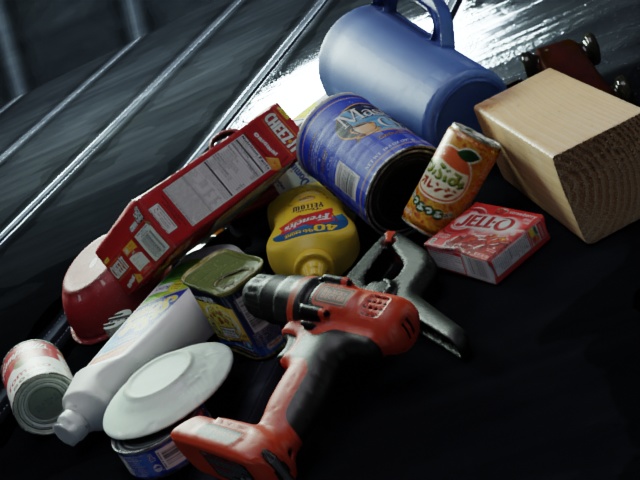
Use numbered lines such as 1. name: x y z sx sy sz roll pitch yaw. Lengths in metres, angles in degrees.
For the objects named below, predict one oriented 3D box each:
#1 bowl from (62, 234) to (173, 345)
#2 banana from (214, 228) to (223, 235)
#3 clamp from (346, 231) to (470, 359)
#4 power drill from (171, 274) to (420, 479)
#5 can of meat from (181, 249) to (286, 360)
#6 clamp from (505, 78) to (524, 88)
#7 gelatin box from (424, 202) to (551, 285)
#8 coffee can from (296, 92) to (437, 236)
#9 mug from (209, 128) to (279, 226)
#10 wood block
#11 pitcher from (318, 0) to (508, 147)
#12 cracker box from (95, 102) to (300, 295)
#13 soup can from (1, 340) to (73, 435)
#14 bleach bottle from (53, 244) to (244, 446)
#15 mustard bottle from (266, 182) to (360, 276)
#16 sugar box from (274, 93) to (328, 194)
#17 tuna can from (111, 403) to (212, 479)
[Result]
1. bowl: -0.248 0.043 1.245 0.162 0.055 0.162 -30 33 21
2. banana: -0.180 -0.022 1.386 0.069 0.037 0.198 -33 22 -9
3. clamp: 0.065 0.056 0.931 0.165 0.036 0.209 -15 29 27
4. power drill: -0.034 0.104 0.851 0.185 0.057 0.187 7 52 45
5. can of meat: -0.076 0.062 1.016 0.057 0.084 0.102 -37 24 -23
6. clamp: 0.162 -0.144 1.256 0.172 0.039 0.120 3 37 46
7. gelatin box: 0.149 0.000 0.959 0.073 0.030 0.089 -37 28 -23
8. coffee can: 0.053 -0.079 1.101 0.102 0.103 0.140 -33 42 -13
9. mug: -0.098 -0.086 1.339 0.081 0.117 0.093 -23 -14 -2
10. wood block: 0.228 -0.083 0.980 0.091 0.090 0.206 -28 21 -1
11. pitcher: 0.107 -0.181 1.189 0.145 0.149 0.243 -38 36 -6
12. cracker box: -0.129 -0.046 1.167 0.213 0.072 0.164 -40 1 -33
13. soup can: -0.286 0.150 1.090 0.068 0.068 0.102 -32 23 -12
14. bleach bottle: -0.166 0.106 1.057 0.103 0.068 0.250 -10 30 44
15. mustard bottle: -0.007 0.001 1.105 0.096 0.058 0.191 -10 24 3
16. sugar box: 0.008 -0.121 1.313 0.176 0.093 0.048 -39 22 -28
17. tuna can: -0.134 0.167 0.921 0.086 0.033 0.086 -24 22 10
